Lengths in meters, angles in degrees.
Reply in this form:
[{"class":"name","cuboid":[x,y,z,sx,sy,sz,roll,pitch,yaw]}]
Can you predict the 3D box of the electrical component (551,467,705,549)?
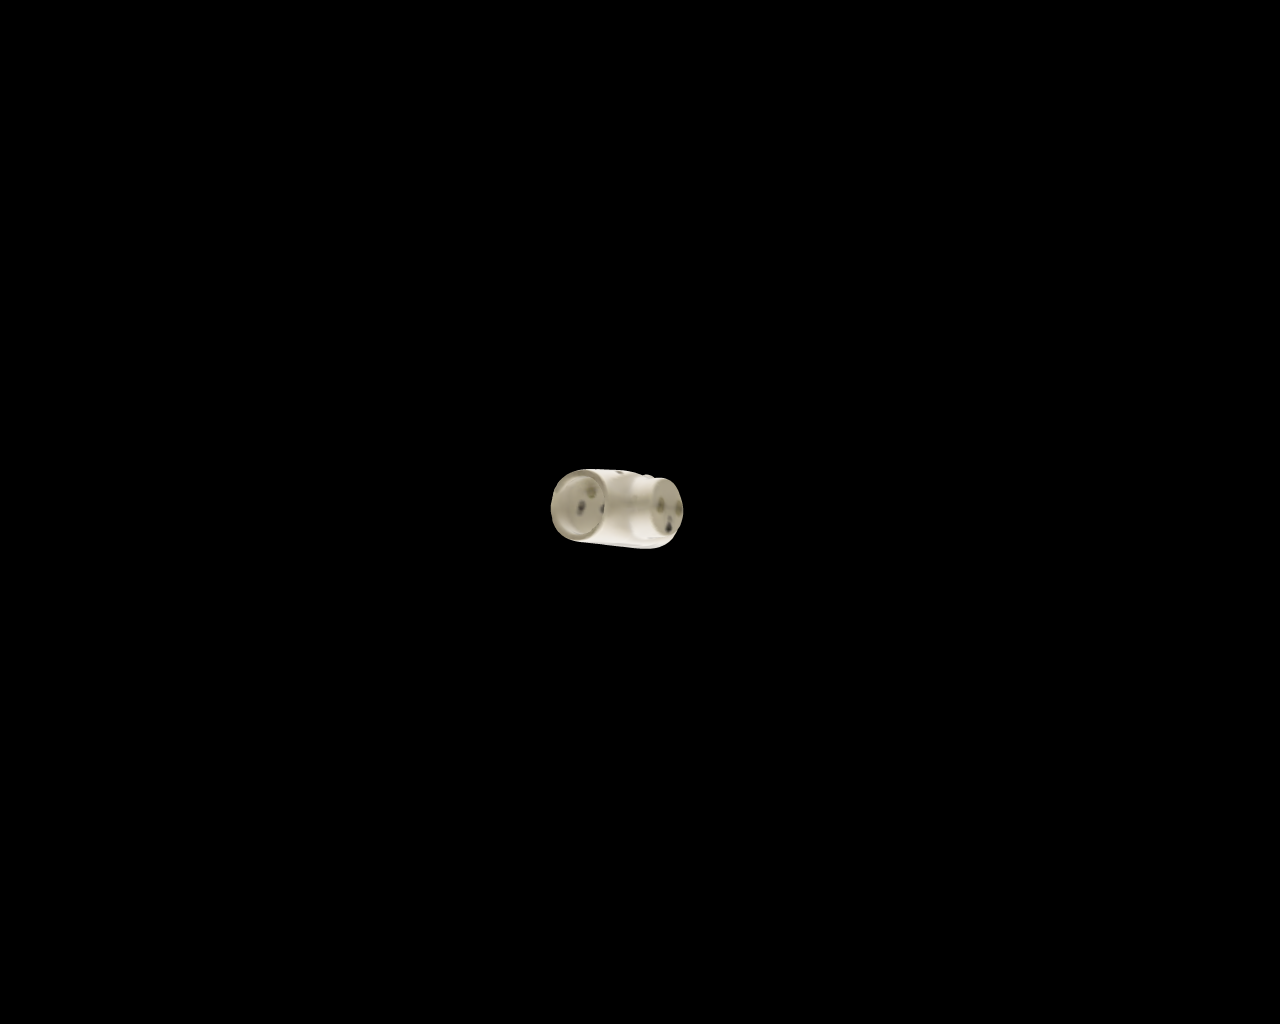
[{"class":"electrical component","cuboid":[0.001,-0.003,0.650,0.079,0.043,0.077,-5,-8,35]}]
